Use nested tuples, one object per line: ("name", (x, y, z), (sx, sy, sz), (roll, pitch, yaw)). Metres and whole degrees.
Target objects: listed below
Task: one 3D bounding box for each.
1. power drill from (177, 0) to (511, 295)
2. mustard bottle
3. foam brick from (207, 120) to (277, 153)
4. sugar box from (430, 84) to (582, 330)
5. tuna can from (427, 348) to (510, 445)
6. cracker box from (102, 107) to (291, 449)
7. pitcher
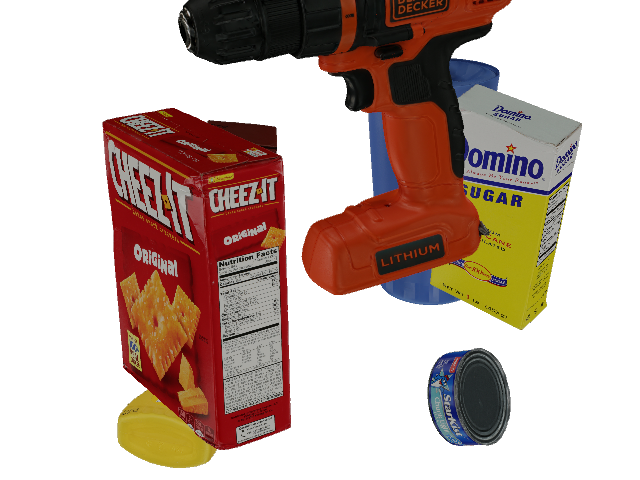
("power drill", (0.022, -0.066, 0.577), (0.184, 0.188, 0.057), (-15, 33, -17))
("mustard bottle", (-0.129, 0.159, 1.094), (0.096, 0.058, 0.191), (8, 21, 11))
("foam brick", (-0.087, -0.093, 1.147), (0.078, 0.051, 0.053), (5, 31, -4))
("sugar box", (0.139, -0.024, 0.828), (0.093, 0.176, 0.048), (26, 46, 30))
("tuna can", (0.133, 0.141, 0.955), (0.034, 0.086, 0.085), (-13, -8, 41))
("cracker box", (-0.095, 0.025, 0.795), (0.072, 0.214, 0.164), (-15, 26, -31))
("pitcher", (0.119, -0.066, 1.109), (0.149, 0.243, 0.145), (-9, 23, -16))
